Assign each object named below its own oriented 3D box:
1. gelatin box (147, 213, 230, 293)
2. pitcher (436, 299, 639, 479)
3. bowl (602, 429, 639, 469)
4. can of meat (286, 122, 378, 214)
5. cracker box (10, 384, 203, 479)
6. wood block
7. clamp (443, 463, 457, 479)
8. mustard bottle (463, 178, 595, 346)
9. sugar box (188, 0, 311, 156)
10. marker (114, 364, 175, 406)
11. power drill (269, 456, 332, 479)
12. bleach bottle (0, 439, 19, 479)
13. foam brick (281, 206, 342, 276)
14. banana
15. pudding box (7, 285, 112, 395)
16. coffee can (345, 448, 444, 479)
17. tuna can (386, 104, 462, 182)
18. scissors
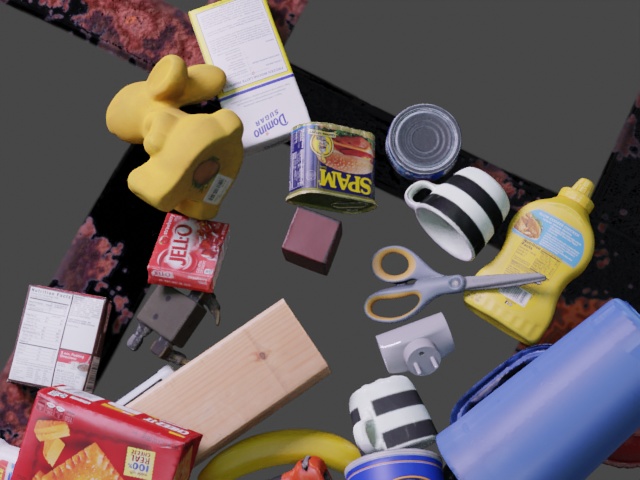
[{"bbox_3d":[-0.144,0.014,1.179,0.073,0.030,0.089,10,45,4],"label":"gelatin box"},{"bbox_3d":[0.242,0.169,1.082,0.243,0.145,0.149,-43,76,8],"label":"pitcher"},{"bbox_3d":[0.336,0.165,1.149,0.162,0.055,0.162,0,80,2],"label":"bowl"},{"bbox_3d":[0.014,-0.080,1.185,0.101,0.058,0.084,9,75,-31],"label":"can of meat"},{"bbox_3d":[-0.228,0.271,1.060,0.164,0.072,0.214,17,91,12],"label":"cracker box"},{"bbox_3d":[-0.098,0.162,1.143,0.206,0.090,0.091,-34,80,-4],"label":"wood block"},{"bbox_3d":[0.108,0.340,1.122,0.210,0.036,0.165,-30,56,6],"label":"clamp"},{"bbox_3d":[0.245,0.014,1.176,0.096,0.058,0.191,32,82,15],"label":"mustard bottle"},{"bbox_3d":[-0.079,-0.192,1.228,0.093,0.048,0.176,-19,84,-1],"label":"sugar box"},{"bbox_3d":[-0.211,0.179,1.178,0.121,0.020,0.020,-34,81,-4],"label":"marker"},{"bbox_3d":[-0.060,0.321,1.116,0.187,0.057,0.184,-23,91,4],"label":"power drill"},{"bbox_3d":[-0.304,0.286,1.141,0.251,0.068,0.102,22,84,8],"label":"bleach bottle"},{"bbox_3d":[-0.008,0.001,1.176,0.051,0.078,0.053,20,79,6],"label":"foam brick"},{"bbox_3d":[-0.033,0.239,1.154,0.198,0.037,0.069,3,80,2],"label":"banana"},{"bbox_3d":[-0.288,0.112,1.183,0.090,0.039,0.113,11,79,4],"label":"pudding box"},{"bbox_3d":[0.083,0.294,1.073,0.103,0.103,0.140,-6,59,0],"label":"coffee can"},{"bbox_3d":[0.118,-0.111,1.214,0.086,0.034,0.086,0,80,1],"label":"tuna can"},{"bbox_3d":[0.138,0.033,1.165,0.202,0.016,0.096,-21,68,18],"label":"scissors"}]
